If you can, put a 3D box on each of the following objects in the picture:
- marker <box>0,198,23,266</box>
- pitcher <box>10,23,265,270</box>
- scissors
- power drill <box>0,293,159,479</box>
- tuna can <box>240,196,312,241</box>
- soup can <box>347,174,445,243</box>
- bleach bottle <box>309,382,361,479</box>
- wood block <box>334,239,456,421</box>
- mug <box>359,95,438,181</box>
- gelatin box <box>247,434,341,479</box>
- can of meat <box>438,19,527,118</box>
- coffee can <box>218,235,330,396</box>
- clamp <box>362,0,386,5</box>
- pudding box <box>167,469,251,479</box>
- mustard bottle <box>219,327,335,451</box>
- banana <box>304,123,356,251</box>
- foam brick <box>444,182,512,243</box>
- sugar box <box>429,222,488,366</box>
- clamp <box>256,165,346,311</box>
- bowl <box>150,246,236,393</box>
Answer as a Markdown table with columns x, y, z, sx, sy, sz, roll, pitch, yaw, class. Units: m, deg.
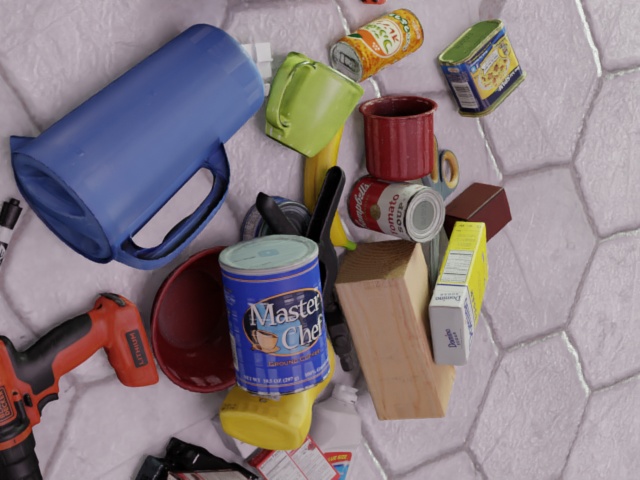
| x | y | z | sx | sy | sz | roll | pitch | yaw | class |
| --- | --- | --- | --- | --- | --- | --- | --- | --- | --- |
| -0.309 | 0.018 | 1.006 | 0.020 | 0.020 | 0.121 | 23 | 86 | -41 | marker |
| -0.160 | -0.093 | 1.027 | 0.242 | 0.145 | 0.149 | -45 | 126 | -26 | pitcher |
| 0.153 | -0.037 | 1.338 | 0.096 | 0.016 | 0.202 | 3 | 78 | -52 | scissors |
| -0.255 | 0.148 | 1.059 | 0.187 | 0.057 | 0.184 | -27 | 117 | -32 | power drill |
| -0.047 | -0.006 | 1.210 | 0.085 | 0.034 | 0.086 | -11 | 108 | -38 | tuna can |
| 0.091 | -0.038 | 1.272 | 0.068 | 0.102 | 0.068 | -12 | 109 | -38 | soup can |
| -0.015 | 0.294 | 1.297 | 0.102 | 0.068 | 0.251 | 26 | 81 | -38 | bleach bottle |
| 0.094 | 0.110 | 1.302 | 0.090 | 0.090 | 0.206 | -64 | 142 | -55 | wood block |
| 0.100 | -0.124 | 1.273 | 0.117 | 0.093 | 0.081 | -38 | 131 | -52 | mug |
| -0.030 | 0.266 | 1.238 | 0.073 | 0.030 | 0.089 | -42 | 107 | -21 | gelatin box |
| 0.205 | -0.219 | 1.352 | 0.102 | 0.058 | 0.084 | -45 | 123 | -24 | can of meat |
| -0.046 | 0.077 | 1.111 | 0.102 | 0.103 | 0.140 | -20 | 113 | -35 | coffee can |
| 0.048 | -0.371 | 1.194 | 0.164 | 0.036 | 0.210 | -10 | 108 | -38 | clamp |
| -0.129 | 0.304 | 1.141 | 0.089 | 0.039 | 0.113 | 8 | 96 | -41 | pudding box |
| -0.036 | 0.148 | 1.209 | 0.191 | 0.096 | 0.058 | -63 | 154 | -46 | mustard bottle |
| 0.009 | -0.074 | 1.241 | 0.069 | 0.037 | 0.198 | -28 | 121 | -53 | banana |
| 0.205 | -0.032 | 1.403 | 0.078 | 0.053 | 0.051 | -39 | 123 | -25 | foam brick |
| 0.173 | 0.064 | 1.310 | 0.176 | 0.048 | 0.093 | -69 | 154 | -51 | sugar box |
| -0.008 | 0.001 | 1.195 | 0.120 | 0.039 | 0.171 | -27 | 124 | -26 | clamp |
| -0.125 | 0.080 | 1.152 | 0.161 | 0.055 | 0.162 | -11 | 108 | -38 | bowl |
